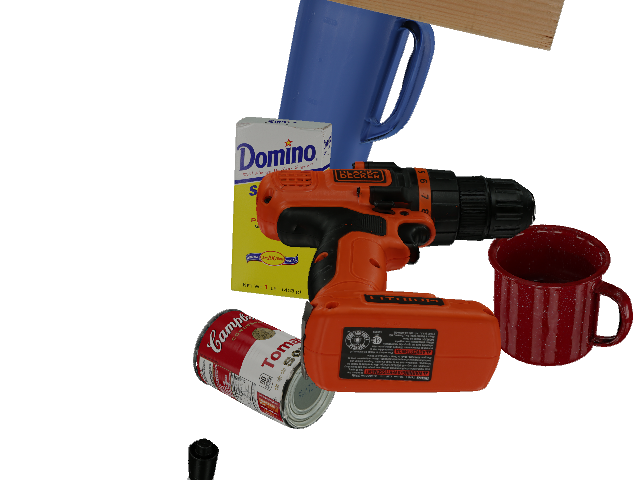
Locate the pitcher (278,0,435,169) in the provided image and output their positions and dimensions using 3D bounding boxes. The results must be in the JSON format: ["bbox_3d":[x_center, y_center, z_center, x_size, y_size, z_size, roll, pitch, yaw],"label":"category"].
[{"bbox_3d":[0.027,-0.170,1.207,0.145,0.243,0.149,10,22,-12],"label":"pitcher"}]

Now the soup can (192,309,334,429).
[{"bbox_3d":[-0.045,0.104,0.868,0.102,0.068,0.068,21,13,37],"label":"soup can"}]

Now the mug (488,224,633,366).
[{"bbox_3d":[0.189,0.048,0.838,0.117,0.081,0.093,17,36,32],"label":"mug"}]

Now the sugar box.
[{"bbox_3d":[-0.040,-0.033,1.080,0.093,0.176,0.048,5,16,12],"label":"sugar box"}]

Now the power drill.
[{"bbox_3d":[0.054,0.014,0.642,0.184,0.057,0.187,-1,30,-3],"label":"power drill"}]

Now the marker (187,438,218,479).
[{"bbox_3d":[-0.079,0.176,0.686,0.020,0.121,0.020,6,31,-4],"label":"marker"}]

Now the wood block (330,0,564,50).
[{"bbox_3d":[0.083,-0.221,0.786,0.206,0.090,0.091,15,-27,8],"label":"wood block"}]
